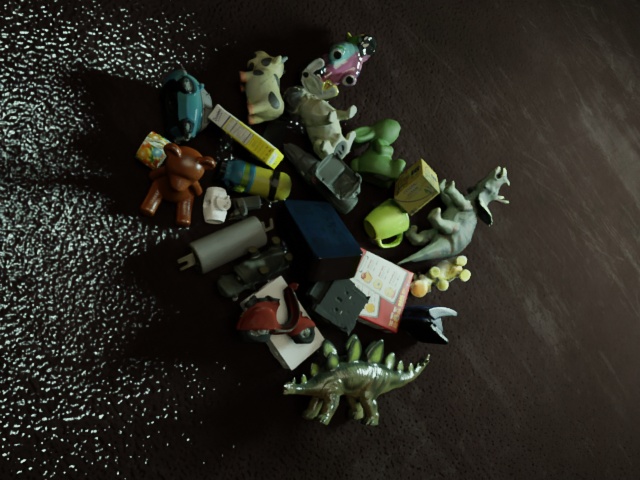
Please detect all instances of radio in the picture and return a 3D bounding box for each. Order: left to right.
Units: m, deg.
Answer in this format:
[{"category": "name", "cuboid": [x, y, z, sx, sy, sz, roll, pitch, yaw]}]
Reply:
[{"category": "radio", "cuboid": [-0.003, -0.004, 1.245, 0.131, 0.073, 0.230, 0, 38, -27]}]

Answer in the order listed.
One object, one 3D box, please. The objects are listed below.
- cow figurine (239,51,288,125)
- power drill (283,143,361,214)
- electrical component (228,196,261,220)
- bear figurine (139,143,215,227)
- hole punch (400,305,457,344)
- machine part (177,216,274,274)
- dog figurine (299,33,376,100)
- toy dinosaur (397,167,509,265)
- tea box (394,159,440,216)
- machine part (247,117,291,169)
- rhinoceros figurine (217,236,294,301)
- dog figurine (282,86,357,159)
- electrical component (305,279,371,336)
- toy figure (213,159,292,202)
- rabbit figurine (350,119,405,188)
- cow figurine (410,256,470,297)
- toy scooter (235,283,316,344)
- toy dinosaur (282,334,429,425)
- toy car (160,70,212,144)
[{"category": "cow figurine", "cuboid": [-0.134, -0.384, 1.325, 0.127, 0.085, 0.195, -8, 68, -13]}, {"category": "power drill", "cuboid": [0.007, -0.154, 1.281, 0.232, 0.207, 0.086, 45, 78, -11]}, {"category": "electrical component", "cuboid": [-0.175, -0.073, 1.245, 0.078, 0.102, 0.045, -6, 85, -15]}, {"category": "bear figurine", "cuboid": [-0.301, -0.116, 1.142, 0.120, 0.196, 0.132, 19, 73, -22]}, {"category": "hole punch", "cuboid": [0.270, 0.197, 1.363, 0.115, 0.142, 0.092, 39, 68, -27]}, {"category": "machine part", "cuboid": [-0.210, 0.011, 1.220, 0.243, 0.079, 0.079, -26, 90, -27]}, {"category": "dog figurine", "cuboid": [0.052, -0.471, 1.426, 0.108, 0.192, 0.219, 56, 33, -23]}, {"category": "toy dinosaur", "cuboid": [0.363, -0.036, 1.463, 0.192, 0.131, 0.405, 40, 73, -11]}, {"category": "tea box", "cuboid": [0.249, -0.140, 1.393, 0.098, 0.170, 0.068, -41, 99, 20]}, {"category": "machine part", "cuboid": [-0.123, -0.249, 1.334, 0.084, 0.039, 0.139, 26, 71, -7]}, {"category": "rhinoceros figurine", "cuboid": [-0.149, 0.066, 1.222, 0.190, 0.112, 0.073, -30, 76, -37]}, {"category": "dog figurine", "cuboid": [-0.017, -0.288, 1.358, 0.121, 0.191, 0.172, -14, 123, -48]}, {"category": "electrical component", "cuboid": [0.034, 0.140, 1.234, 0.134, 0.058, 0.115, 36, 68, -12]}, {"category": "toy figure", "cuboid": [-0.156, -0.139, 1.267, 0.180, 0.089, 0.082, 17, 96, -23]}, {"category": "rabbit figurine", "cuboid": [0.148, -0.240, 1.413, 0.159, 0.121, 0.170, 16, 78, -1]}, {"category": "cow figurine", "cuboid": [0.306, 0.097, 1.427, 0.167, 0.098, 0.068, -22, 94, -7]}, {"category": "toy scooter", "cuboid": [-0.095, 0.158, 1.171, 0.184, 0.075, 0.135, 5, 77, -26]}, {"category": "toy dinosaur", "cuboid": [0.098, 0.324, 1.250, 0.471, 0.105, 0.198, 13, 82, -41]}, {"category": "toy car", "cuboid": [-0.299, -0.303, 1.237, 0.103, 0.109, 0.161, -7, 90, -42]}]
